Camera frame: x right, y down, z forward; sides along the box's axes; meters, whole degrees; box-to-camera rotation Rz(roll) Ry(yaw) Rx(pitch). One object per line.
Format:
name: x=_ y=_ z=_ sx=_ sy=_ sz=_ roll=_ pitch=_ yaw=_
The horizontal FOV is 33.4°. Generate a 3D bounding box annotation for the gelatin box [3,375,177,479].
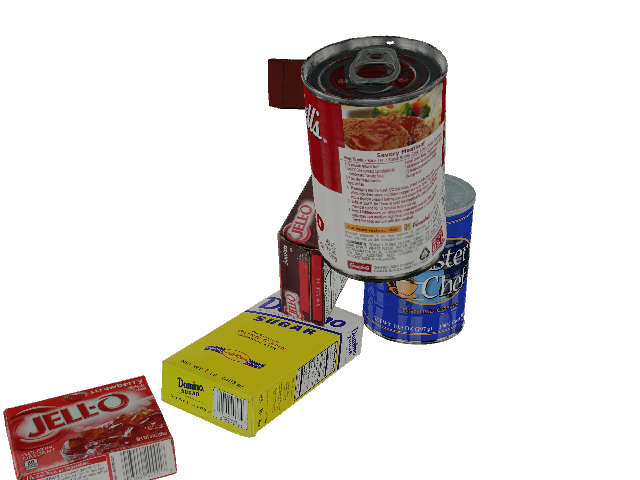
gelatin box: x=-0.137 y=0.117 z=0.629 sx=0.089 sy=0.030 sz=0.073 roll=-11 pitch=26 yaw=-18

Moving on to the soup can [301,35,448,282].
soup can: x=0.029 y=-0.039 z=0.520 sx=0.068 sy=0.102 sz=0.068 roll=-4 pitch=35 yaw=2

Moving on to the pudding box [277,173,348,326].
pudding box: x=0.008 y=-0.010 z=0.751 sx=0.039 sy=0.113 sz=0.090 roll=20 pitch=-36 yaw=14

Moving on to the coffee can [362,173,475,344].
coffee can: x=0.094 y=0.015 z=1.035 sx=0.103 sy=0.140 sz=0.103 roll=1 pitch=26 yaw=-1

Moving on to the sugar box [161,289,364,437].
sugar box: x=-0.045 y=0.099 z=0.915 sx=0.093 sy=0.048 sz=0.175 roll=18 pitch=29 yaw=26

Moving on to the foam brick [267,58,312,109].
foam brick: x=-0.013 y=-0.166 z=1.138 sx=0.078 sy=0.051 sz=0.053 roll=-2 pitch=12 yaw=-19
